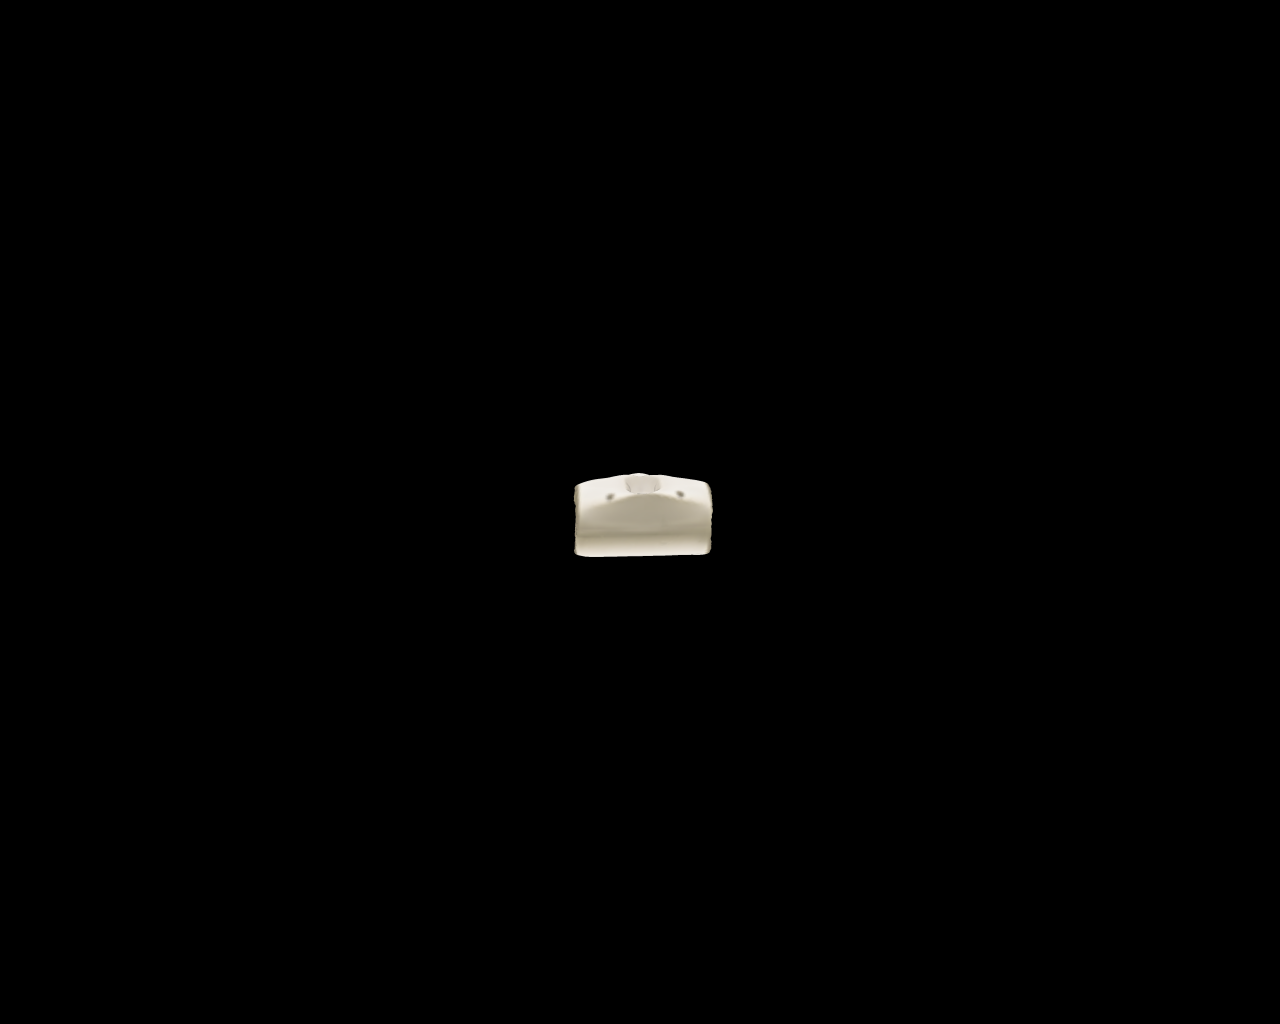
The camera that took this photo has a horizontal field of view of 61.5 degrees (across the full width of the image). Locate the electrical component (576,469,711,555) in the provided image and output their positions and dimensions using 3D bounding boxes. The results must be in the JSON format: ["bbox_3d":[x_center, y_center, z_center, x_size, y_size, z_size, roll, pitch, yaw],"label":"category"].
[{"bbox_3d":[0.001,-0.003,0.650,0.077,0.043,0.079,-1,20,-2],"label":"electrical component"}]
